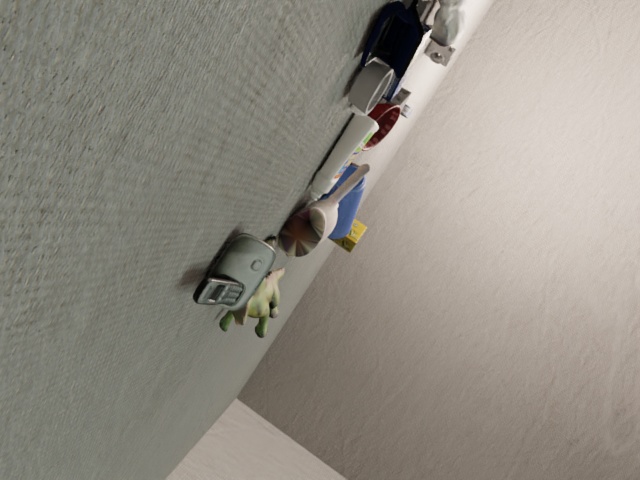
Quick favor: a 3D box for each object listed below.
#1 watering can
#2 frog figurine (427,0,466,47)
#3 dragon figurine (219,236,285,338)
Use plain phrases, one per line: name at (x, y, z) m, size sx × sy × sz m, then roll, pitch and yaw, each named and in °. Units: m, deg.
watering can at (0.004, -0.071, 1.417) m, size 0.343 × 0.104 × 0.227 m, roll -51°, pitch 176°, yaw 20°
frog figurine at (0.359, -0.614, 1.402) m, size 0.138 × 0.124 × 0.156 m, roll -18°, pitch 158°, yaw -48°
dragon figurine at (-0.141, 0.100, 1.312) m, size 0.419 × 0.122 × 0.238 m, roll -64°, pitch 175°, yaw -58°
